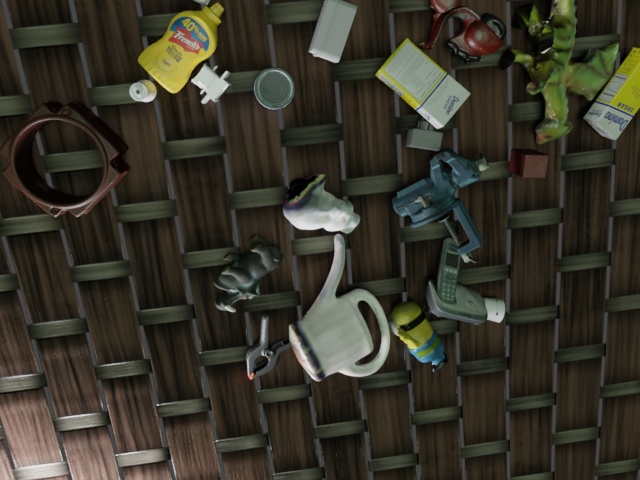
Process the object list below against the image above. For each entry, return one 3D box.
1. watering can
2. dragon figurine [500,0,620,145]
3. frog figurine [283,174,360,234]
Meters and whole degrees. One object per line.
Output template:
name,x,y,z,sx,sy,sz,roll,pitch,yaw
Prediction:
watering can,0.030,0.175,1.163,0.225,0.105,0.343,-27,107,-10
dragon figurine,0.524,-0.399,1.076,0.242,0.124,0.405,9,107,-26
frog figurine,0.003,-0.055,1.102,0.136,0.125,0.157,-22,121,36
